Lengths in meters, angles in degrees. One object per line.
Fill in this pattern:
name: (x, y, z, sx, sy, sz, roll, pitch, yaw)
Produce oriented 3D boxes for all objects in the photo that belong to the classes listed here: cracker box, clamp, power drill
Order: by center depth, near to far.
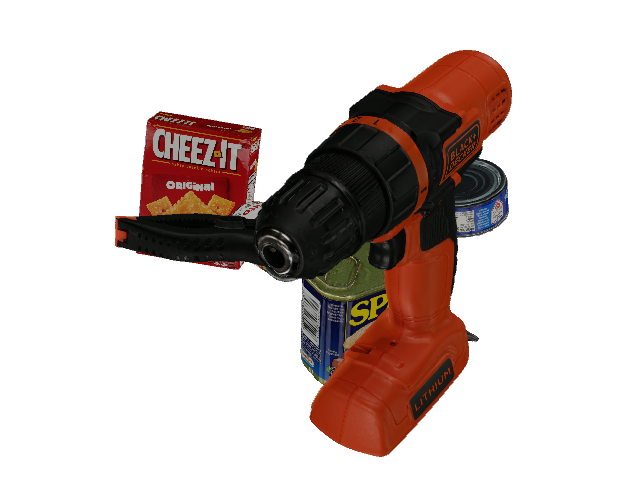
power drill: (0.032, 0.017, 0.531, 0.057, 0.188, 0.184, 25, 43, 27)
clamp: (-0.072, 0.001, 0.911, 0.210, 0.036, 0.164, 2, 13, -4)
cracker box: (-0.185, -0.073, 1.613, 0.164, 0.214, 0.072, 10, 20, 6)

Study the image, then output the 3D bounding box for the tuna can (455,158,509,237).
tuna can: (0.124, -0.040, 0.952, 0.086, 0.034, 0.086, -6, 34, 4)

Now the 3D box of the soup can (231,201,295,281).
soup can: (-0.055, -0.001, 1.187, 0.068, 0.068, 0.102, 0, 15, -28)

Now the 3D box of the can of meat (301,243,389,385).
can of meat: (0.034, 0.046, 0.744, 0.101, 0.084, 0.058, -19, 39, -28)
